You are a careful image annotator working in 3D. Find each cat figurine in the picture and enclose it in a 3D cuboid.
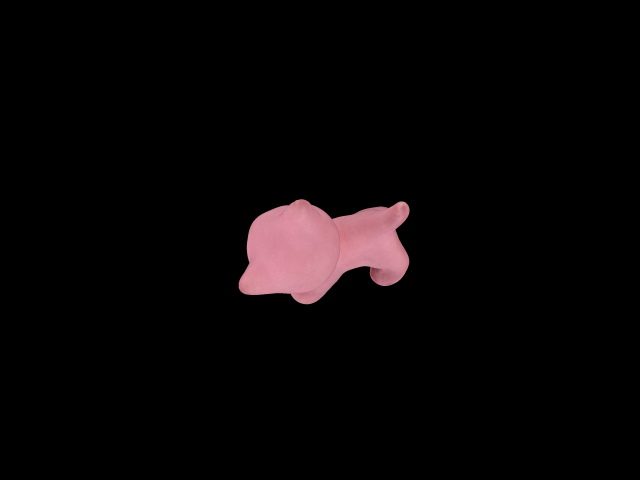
[{"bbox_3d":[0.004,0.001,0.400,0.128,0.118,0.067,-17,74,-5],"label":"cat figurine"}]
